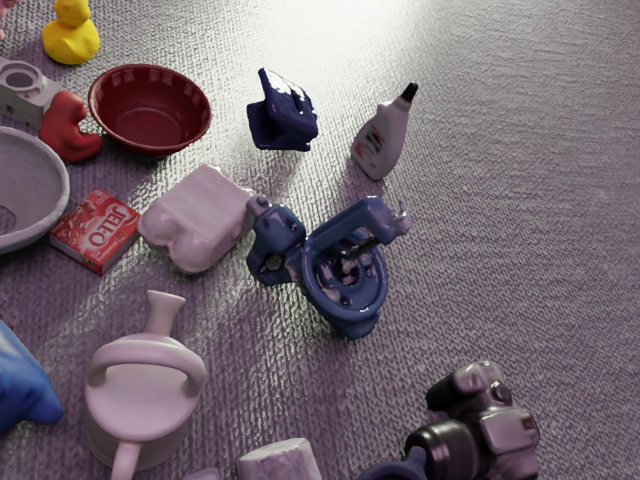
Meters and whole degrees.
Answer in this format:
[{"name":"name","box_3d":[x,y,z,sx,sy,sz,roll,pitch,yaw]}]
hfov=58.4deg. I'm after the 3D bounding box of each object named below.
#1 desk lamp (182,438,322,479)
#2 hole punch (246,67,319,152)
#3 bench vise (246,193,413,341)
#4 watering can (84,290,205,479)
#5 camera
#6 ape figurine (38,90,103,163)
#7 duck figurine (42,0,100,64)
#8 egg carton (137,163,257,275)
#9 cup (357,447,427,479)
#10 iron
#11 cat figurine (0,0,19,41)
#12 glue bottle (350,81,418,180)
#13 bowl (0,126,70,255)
[{"name":"desk lamp","box_3d":[-0.035,0.260,0.466,0.118,0.213,0.203,-10,61,-28]},{"name":"hole punch","box_3d":[-0.051,-0.198,0.863,0.101,0.091,0.108,-2,58,-24]},{"name":"bench vise","box_3d":[0.003,0.011,0.654,0.207,0.219,0.121,25,51,-5]},{"name":"watering can","box_3d":[-0.160,0.129,0.520,0.101,0.194,0.172,-6,59,-26]},{"name":"camera","box_3d":[0.167,0.217,0.653,0.137,0.100,0.143,-4,59,-25]},{"name":"ape figurine","box_3d":[-0.314,-0.146,0.716,0.076,0.092,0.077,-22,67,-33]},{"name":"duck figurine","box_3d":[-0.356,-0.312,0.820,0.078,0.086,0.104,13,53,-14]},{"name":"egg carton","box_3d":[-0.146,-0.027,0.716,0.107,0.069,0.150,36,51,4]},{"name":"cup","box_3d":[0.065,0.269,0.578,0.091,0.095,0.118,33,51,3]},{"name":"iron","box_3d":[-0.348,0.079,0.510,0.258,0.141,0.119,44,52,11]},{"name":"cat figurine","box_3d":[-0.467,-0.317,0.757,0.128,0.117,0.067,28,51,-2]},{"name":"glue bottle","box_3d":[0.103,-0.169,0.853,0.037,0.173,0.078,-27,70,-34]},{"name":"bowl","box_3d":[-0.366,-0.043,0.632,0.168,0.074,0.167,11,53,-15]}]
